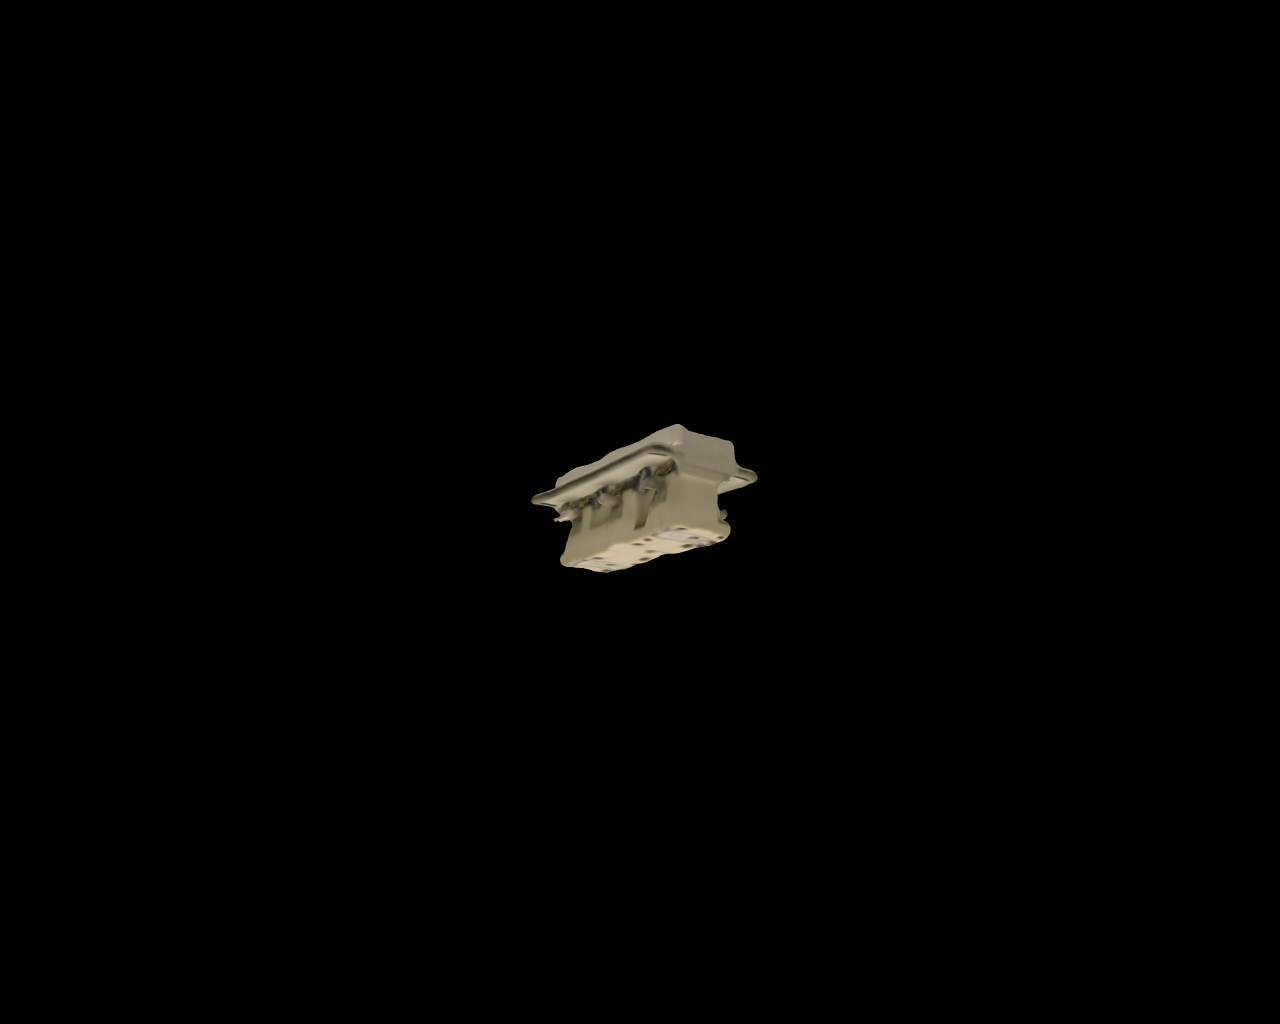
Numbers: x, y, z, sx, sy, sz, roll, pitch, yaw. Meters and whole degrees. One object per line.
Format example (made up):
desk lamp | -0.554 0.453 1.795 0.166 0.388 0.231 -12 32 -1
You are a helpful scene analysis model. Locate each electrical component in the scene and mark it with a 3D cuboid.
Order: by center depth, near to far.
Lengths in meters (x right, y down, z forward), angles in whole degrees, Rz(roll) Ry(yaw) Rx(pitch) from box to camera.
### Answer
electrical component | 0.001 -0.003 0.650 0.079 0.063 0.121 14 -22 -38
